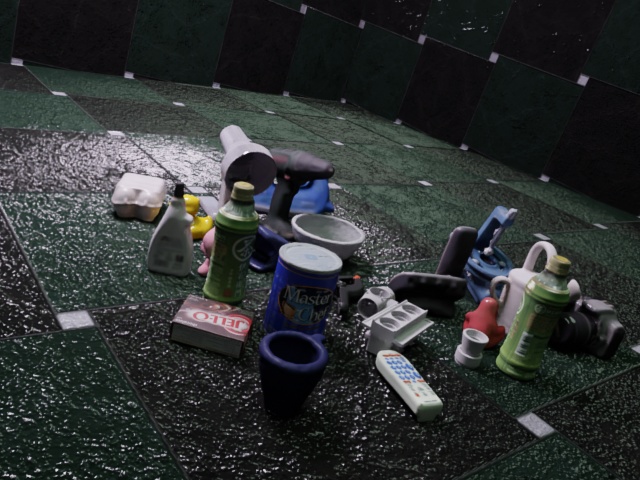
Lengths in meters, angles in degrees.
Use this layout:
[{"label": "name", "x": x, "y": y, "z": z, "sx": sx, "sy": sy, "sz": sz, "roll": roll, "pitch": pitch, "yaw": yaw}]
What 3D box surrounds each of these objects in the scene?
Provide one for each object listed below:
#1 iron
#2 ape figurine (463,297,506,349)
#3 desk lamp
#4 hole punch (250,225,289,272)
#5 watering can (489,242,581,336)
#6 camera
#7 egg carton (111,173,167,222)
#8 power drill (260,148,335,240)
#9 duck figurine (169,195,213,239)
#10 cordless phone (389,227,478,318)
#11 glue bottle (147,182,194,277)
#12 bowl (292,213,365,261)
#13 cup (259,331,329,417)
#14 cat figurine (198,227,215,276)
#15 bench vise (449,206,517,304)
[{"label": "iron", "x": -0.085, "y": -0.140, "z": 1.478, "sx": 0.259, "sy": 0.141, "sz": 0.118, "roll": 6, "pitch": 22, "yaw": -21}, {"label": "ape figurine", "x": 0.307, "y": 0.150, "z": 1.064, "sx": 0.076, "sy": 0.092, "sz": 0.077, "roll": -7, "pitch": 29, "yaw": -43}, {"label": "desk lamp", "x": -0.195, "y": -0.143, "z": 1.311, "sx": 0.118, "sy": 0.213, "sz": 0.202, "roll": 1, "pitch": 25, "yaw": -31}, {"label": "hole punch", "x": -0.113, "y": 0.002, "z": 1.168, "sx": 0.108, "sy": 0.091, "sz": 0.101, "roll": 30, "pitch": 26, "yaw": 35}, {"label": "watering can", "x": 0.427, "y": 0.095, "z": 1.137, "sx": 0.173, "sy": 0.194, "sz": 0.100, "roll": 3, "pitch": 24, "yaw": -27}, {"label": "camera", "x": 0.518, "y": 0.162, "z": 1.157, "sx": 0.137, "sy": 0.101, "sz": 0.142, "roll": 3, "pitch": 24, "yaw": -27}, {"label": "egg carton", "x": -0.398, "y": -0.098, "z": 1.266, "sx": 0.107, "sy": 0.069, "sz": 0.150, "roll": 9, "pitch": 21, "yaw": -13}, {"label": "power drill", "x": -0.065, "y": -0.111, "z": 1.322, "sx": 0.076, "sy": 0.208, "sz": 0.228, "roll": -7, "pitch": 29, "yaw": -43}, {"label": "duck figurine", "x": -0.275, "y": -0.053, "z": 1.209, "sx": 0.105, "sy": 0.086, "sz": 0.077, "roll": 4, "pitch": 23, "yaw": -26}, {"label": "cordless phone", "x": 0.228, "y": 0.050, "z": 1.135, "sx": 0.148, "sy": 0.185, "sz": 0.094, "roll": 6, "pitch": 22, "yaw": -19}, {"label": "glue bottle", "x": -0.258, "y": -0.021, "z": 1.017, "sx": 0.078, "sy": 0.173, "sz": 0.037, "roll": 12, "pitch": 21, "yaw": -6}, {"label": "bowl", "x": 0.012, "y": 0.005, "z": 1.266, "sx": 0.167, "sy": 0.075, "sz": 0.167, "roll": 13, "pitch": 21, "yaw": -5}, {"label": "cup", "x": -0.036, "y": 0.178, "z": 0.764, "sx": 0.091, "sy": 0.095, "sz": 0.118, "roll": 25, "pitch": 23, "yaw": 25}, {"label": "cat figurine", "x": -0.177, "y": 0.012, "z": 1.064, "sx": 0.067, "sy": 0.118, "sz": 0.128, "roll": 20, "pitch": 21, "yaw": 14}, {"label": "bench vise", "x": 0.347, "y": 0.011, "z": 1.264, "sx": 0.122, "sy": 0.220, "sz": 0.206, "roll": -3, "pitch": 27, "yaw": -38}]
